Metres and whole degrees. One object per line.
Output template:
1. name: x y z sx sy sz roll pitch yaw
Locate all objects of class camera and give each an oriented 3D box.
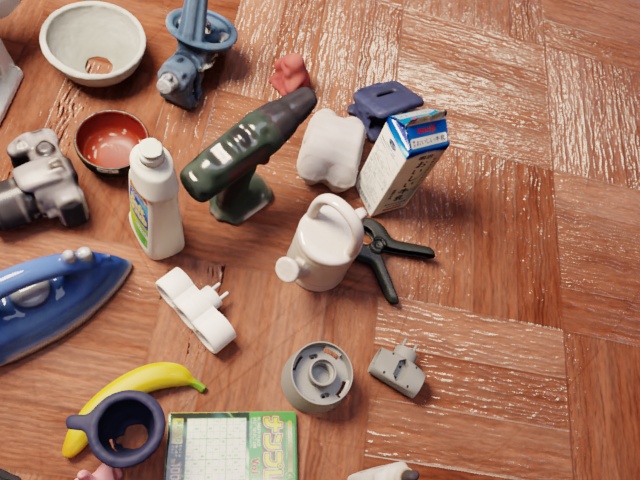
1. camera: -0.430 -0.082 0.838 0.137 0.100 0.143 -25 73 -22

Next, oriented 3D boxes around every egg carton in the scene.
1. egg carton: 0.020 -0.157 0.997 0.107 0.069 0.150 15 63 -6

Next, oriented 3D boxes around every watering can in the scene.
1. watering can: 0.009 0.005 0.849 0.101 0.194 0.173 27 62 0

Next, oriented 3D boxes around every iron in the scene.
1. iron: -0.377 0.063 0.759 0.259 0.141 0.118 -29 74 -23

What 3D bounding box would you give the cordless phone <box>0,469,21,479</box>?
1. cordless phone: -0.418 0.279 0.623 0.147 0.185 0.094 20 62 -3

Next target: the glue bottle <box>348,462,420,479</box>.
1. glue bottle: 0.091 0.309 0.737 0.078 0.173 0.037 -7 67 -16

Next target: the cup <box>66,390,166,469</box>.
1. cup: -0.256 0.244 0.729 0.118 0.095 0.091 9 64 -9

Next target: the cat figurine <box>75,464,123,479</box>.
1. cat figurine: -0.251 0.327 0.678 0.067 0.117 0.127 -30 75 -24

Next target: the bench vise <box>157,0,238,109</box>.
1. bench vise: -0.198 -0.335 0.944 0.121 0.219 0.207 7 64 -10

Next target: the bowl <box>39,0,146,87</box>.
1. bowl: -0.380 -0.320 0.976 0.167 0.074 0.167 5 64 -11

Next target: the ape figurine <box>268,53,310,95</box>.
1. ape figurine: -0.052 -0.303 1.036 0.076 0.092 0.078 7 64 -10

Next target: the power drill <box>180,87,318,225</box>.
1. power drill: -0.108 -0.117 0.869 0.230 0.208 0.075 -39 79 -26

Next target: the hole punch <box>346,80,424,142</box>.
1. hole punch: 0.119 -0.250 1.052 0.109 0.091 0.101 -22 72 -22

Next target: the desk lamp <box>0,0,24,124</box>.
1. desk lamp: -0.522 -0.316 0.862 0.118 0.213 0.203 10 63 -8
